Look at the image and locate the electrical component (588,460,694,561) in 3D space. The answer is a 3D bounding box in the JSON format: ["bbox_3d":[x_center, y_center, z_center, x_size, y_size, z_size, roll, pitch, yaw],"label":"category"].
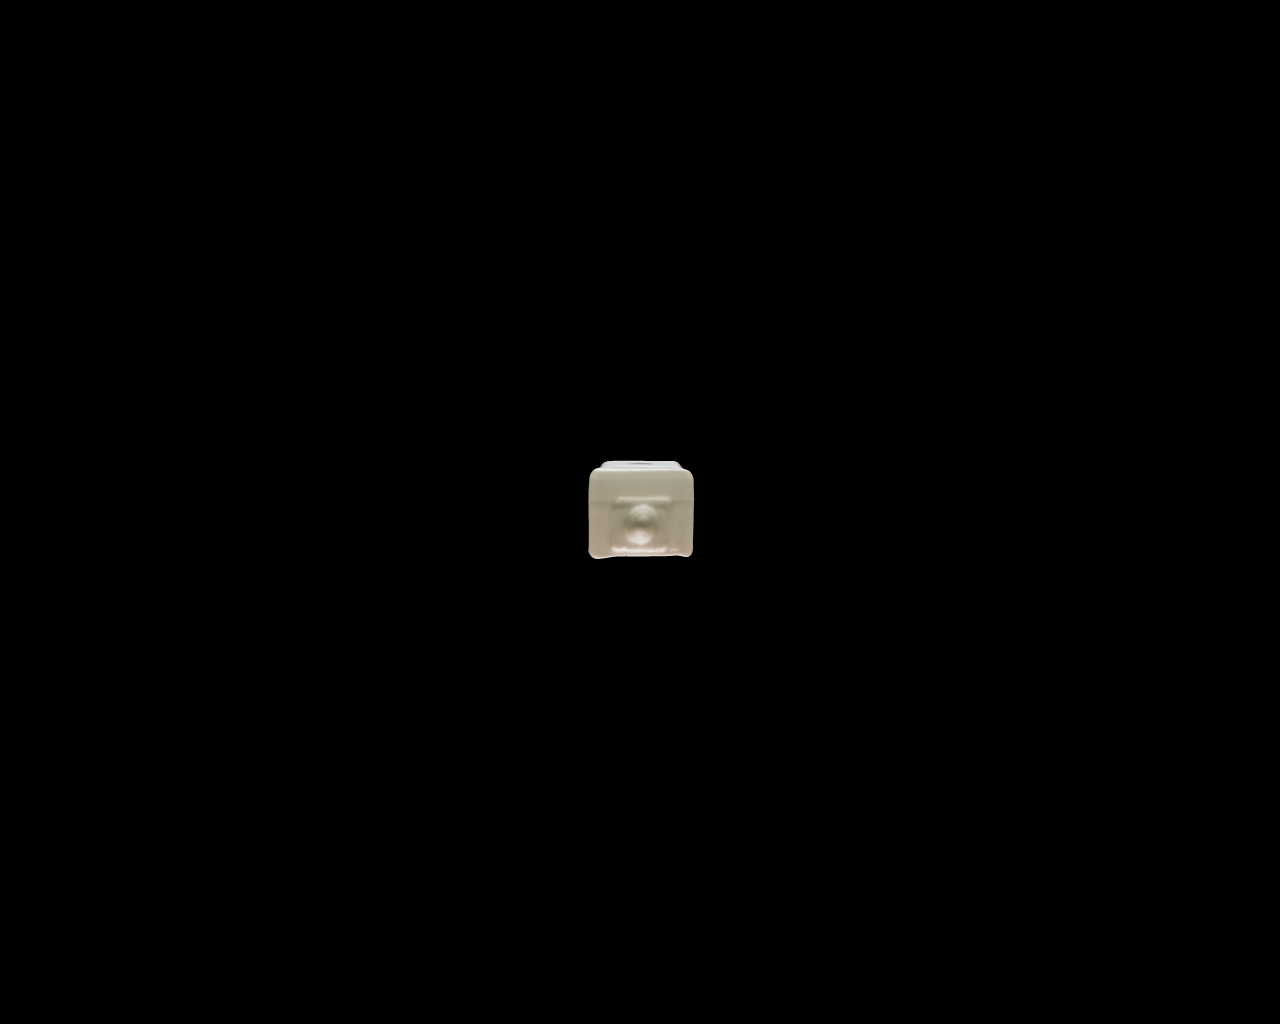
[{"bbox_3d":[0.001,-0.003,0.650,0.062,0.061,0.096,0,0,0],"label":"electrical component"}]
